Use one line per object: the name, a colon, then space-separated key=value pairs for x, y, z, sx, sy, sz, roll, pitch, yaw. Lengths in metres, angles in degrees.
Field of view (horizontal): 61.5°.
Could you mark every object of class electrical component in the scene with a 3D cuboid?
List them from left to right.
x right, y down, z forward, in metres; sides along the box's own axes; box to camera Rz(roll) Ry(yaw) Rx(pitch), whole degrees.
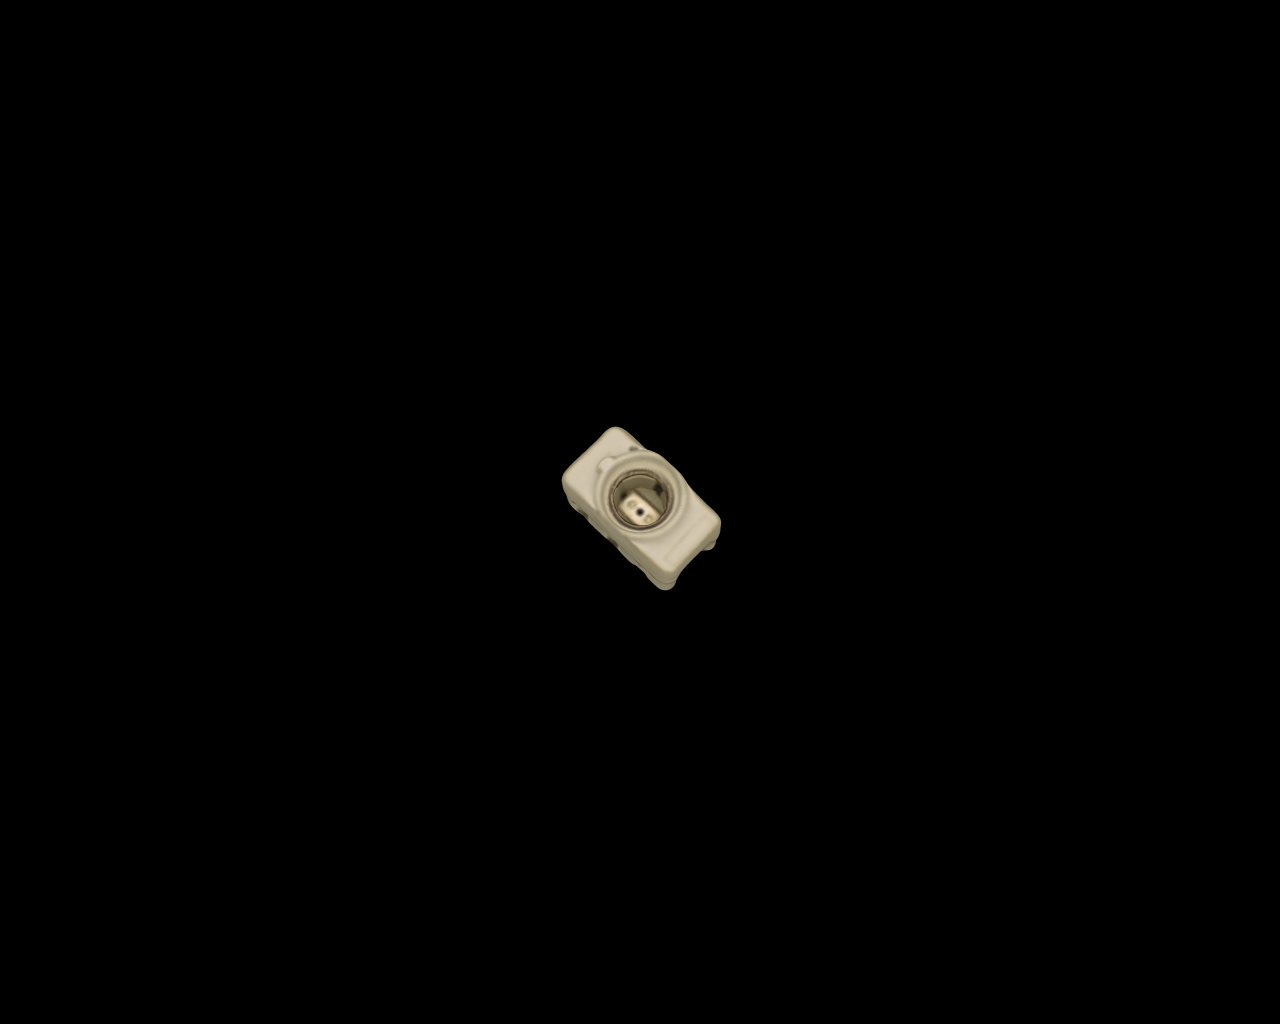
electrical component: x=0.001 y=-0.003 z=0.650 sx=0.089 sy=0.050 sz=0.055 roll=43 pitch=-12 yaw=11
